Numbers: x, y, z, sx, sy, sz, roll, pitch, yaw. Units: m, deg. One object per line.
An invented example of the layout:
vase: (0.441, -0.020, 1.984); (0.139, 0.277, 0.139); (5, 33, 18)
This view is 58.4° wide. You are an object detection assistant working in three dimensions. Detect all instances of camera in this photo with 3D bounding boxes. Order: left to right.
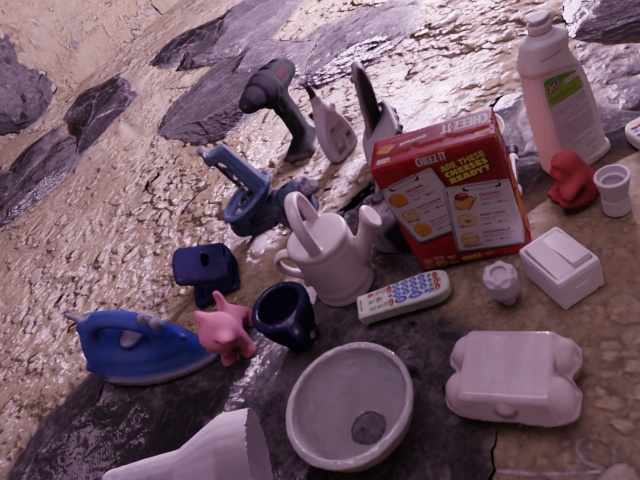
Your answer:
camera: (0.150, -0.060, 0.905); (0.136, 0.101, 0.143); (5, 52, 38)

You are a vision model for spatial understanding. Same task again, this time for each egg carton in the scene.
egg carton: (0.218, 0.158, 0.649); (0.149, 0.070, 0.107); (-6, 46, 31)

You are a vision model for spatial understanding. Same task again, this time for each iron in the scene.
iron: (-0.305, 0.160, 0.957); (0.257, 0.142, 0.119); (-8, 45, 29)

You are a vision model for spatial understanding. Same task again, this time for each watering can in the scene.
watering can: (0.008, 0.002, 0.863); (0.173, 0.195, 0.100); (-34, 38, -1)

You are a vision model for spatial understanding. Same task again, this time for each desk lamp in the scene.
desk lamp: (-0.120, 0.291, 0.626); (0.203, 0.214, 0.117); (-26, 39, 10)

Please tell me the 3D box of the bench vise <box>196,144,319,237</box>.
bench vise: (-0.110, -0.105, 1.040); (0.207, 0.220, 0.121); (-22, 39, 14)

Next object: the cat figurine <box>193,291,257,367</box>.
cat figurine: (-0.152, 0.135, 0.896); (0.067, 0.118, 0.127); (-24, 39, 12)

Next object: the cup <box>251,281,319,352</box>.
cup: (-0.035, 0.128, 0.839); (0.092, 0.095, 0.117); (-38, 38, -6)

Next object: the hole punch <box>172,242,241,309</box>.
hole punch: (-0.208, 0.050, 1.048); (0.101, 0.091, 0.108); (-29, 38, 5)

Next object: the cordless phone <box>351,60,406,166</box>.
cordless phone: (0.097, -0.225, 1.052); (0.094, 0.186, 0.147); (-26, 39, 9)

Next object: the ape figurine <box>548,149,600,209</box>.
ape figurine: (0.349, -0.090, 0.804); (0.075, 0.092, 0.078); (-1, 48, 34)

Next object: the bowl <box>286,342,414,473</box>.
bowl: (0.045, 0.215, 0.705); (0.167, 0.075, 0.167); (-19, 40, 17)

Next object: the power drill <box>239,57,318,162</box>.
power drill: (-0.080, -0.272, 1.208); (0.075, 0.209, 0.229); (-12, 43, 25)

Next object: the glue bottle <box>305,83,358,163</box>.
glue bottle: (0.013, -0.239, 1.135); (0.037, 0.174, 0.078); (20, 62, 46)
